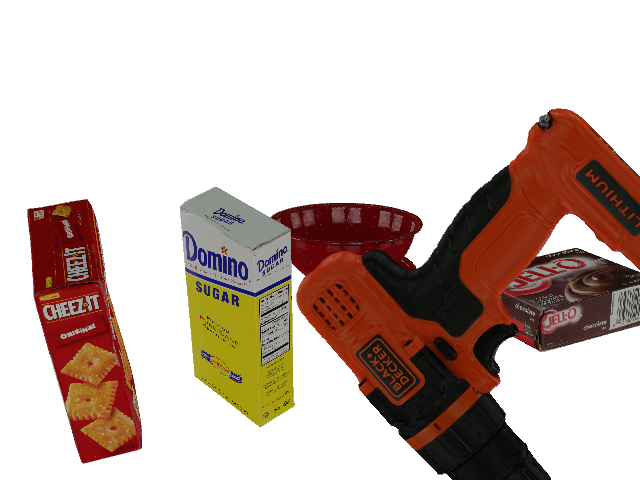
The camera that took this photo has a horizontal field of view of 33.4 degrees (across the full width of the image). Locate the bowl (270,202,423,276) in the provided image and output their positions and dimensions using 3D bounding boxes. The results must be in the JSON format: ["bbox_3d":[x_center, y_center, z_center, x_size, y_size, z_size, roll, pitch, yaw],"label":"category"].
[{"bbox_3d":[0.026,0.005,1.109,0.162,0.055,0.162,0,16,0],"label":"bowl"}]

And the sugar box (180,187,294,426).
[{"bbox_3d":[-0.066,0.055,0.857,0.048,0.176,0.093,-30,42,-33],"label":"sugar box"}]

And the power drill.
[{"bbox_3d":[0.105,0.039,0.561,0.188,0.184,0.057,-43,-4,15],"label":"power drill"}]

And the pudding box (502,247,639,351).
[{"bbox_3d":[0.178,0.042,0.797,0.113,0.039,0.090,-9,20,-27],"label":"pudding box"}]

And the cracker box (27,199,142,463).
[{"bbox_3d":[-0.239,0.090,1.085,0.072,0.214,0.164,-12,34,-11],"label":"cracker box"}]

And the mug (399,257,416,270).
[{"bbox_3d":[0.077,0.072,1.305,0.117,0.081,0.093,23,33,32],"label":"mug"}]
